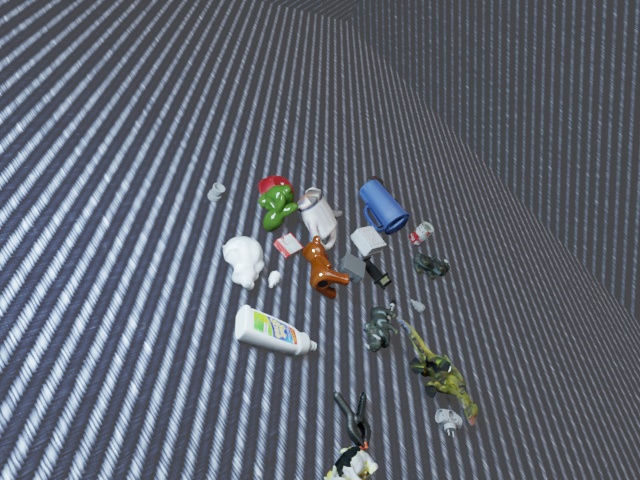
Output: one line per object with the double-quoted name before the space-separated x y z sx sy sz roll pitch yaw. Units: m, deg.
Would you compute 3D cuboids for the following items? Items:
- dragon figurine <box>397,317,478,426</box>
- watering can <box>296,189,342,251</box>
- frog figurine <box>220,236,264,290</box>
"dragon figurine" 0.416 0.444 1.784 0.240 0.121 0.417 27 30 -59
"watering can" 0.006 -0.100 1.992 0.221 0.103 0.355 62 23 -20
"frog figurine" -0.234 0.068 1.597 0.135 0.122 0.163 39 17 -36
